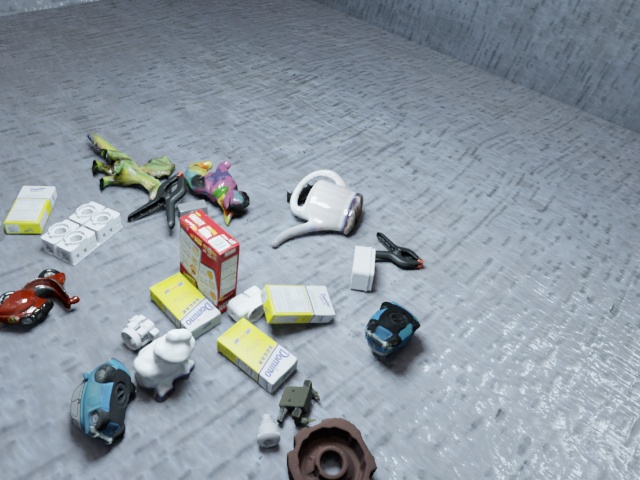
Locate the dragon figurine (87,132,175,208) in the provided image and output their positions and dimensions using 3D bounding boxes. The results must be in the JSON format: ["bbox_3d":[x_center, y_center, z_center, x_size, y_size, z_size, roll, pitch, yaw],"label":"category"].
[{"bbox_3d":[-0.602,-0.245,1.690,0.243,0.120,0.418,-1,40,-37],"label":"dragon figurine"}]

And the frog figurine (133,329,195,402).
[{"bbox_3d":[-0.334,0.243,1.104,0.139,0.155,0.124,-25,49,-34],"label":"frog figurine"}]

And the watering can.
[{"bbox_3d":[0.005,-0.080,1.593,0.225,0.101,0.355,20,55,9],"label":"watering can"}]
